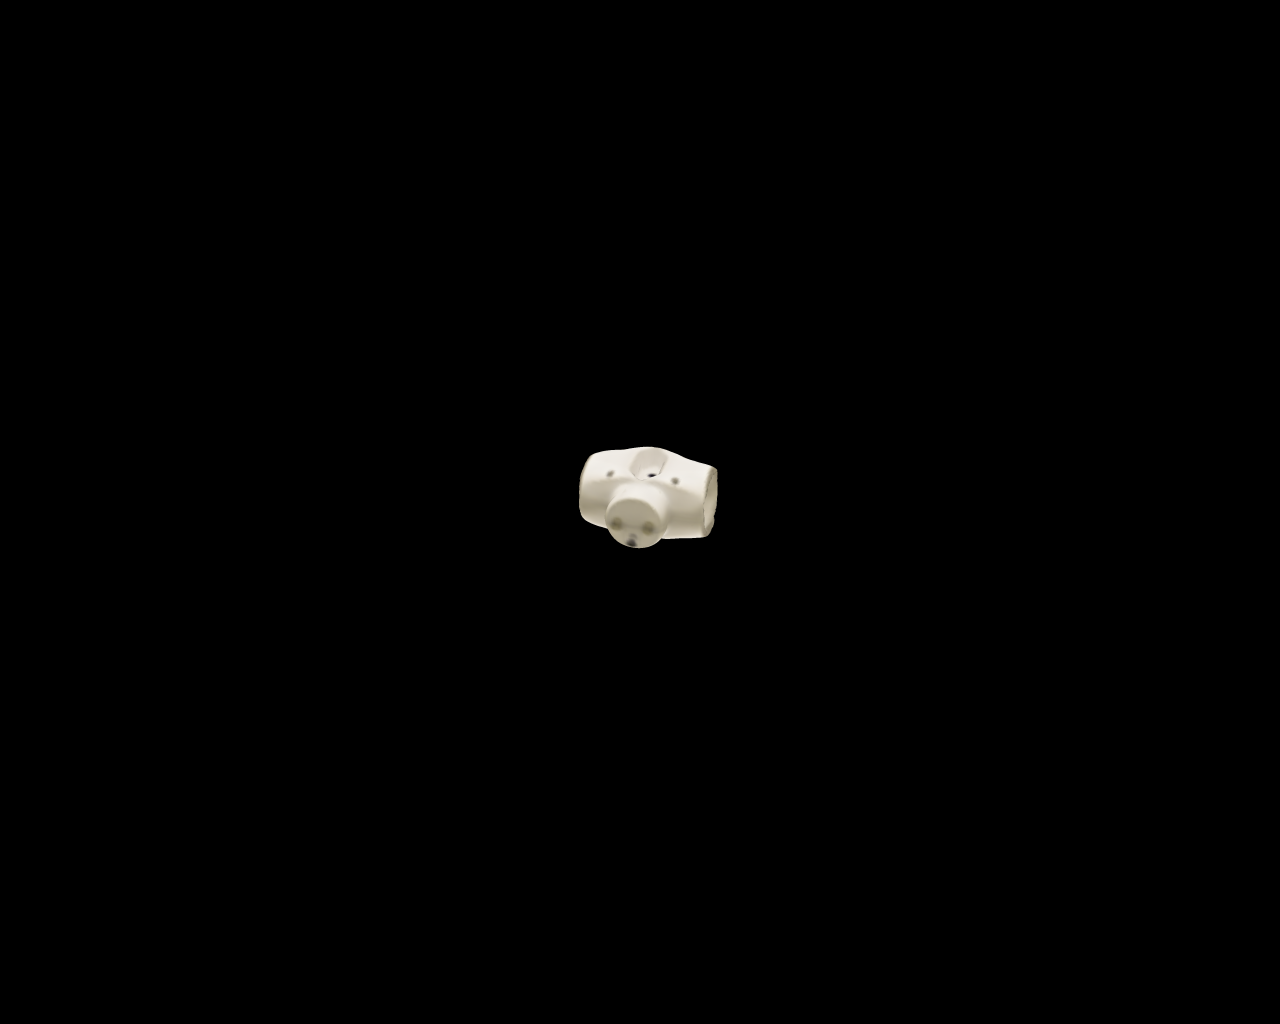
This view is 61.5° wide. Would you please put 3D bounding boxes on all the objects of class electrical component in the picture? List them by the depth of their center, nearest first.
[{"bbox_3d":[0.001,-0.003,0.650,0.077,0.043,0.079,8,32,14],"label":"electrical component"}]
